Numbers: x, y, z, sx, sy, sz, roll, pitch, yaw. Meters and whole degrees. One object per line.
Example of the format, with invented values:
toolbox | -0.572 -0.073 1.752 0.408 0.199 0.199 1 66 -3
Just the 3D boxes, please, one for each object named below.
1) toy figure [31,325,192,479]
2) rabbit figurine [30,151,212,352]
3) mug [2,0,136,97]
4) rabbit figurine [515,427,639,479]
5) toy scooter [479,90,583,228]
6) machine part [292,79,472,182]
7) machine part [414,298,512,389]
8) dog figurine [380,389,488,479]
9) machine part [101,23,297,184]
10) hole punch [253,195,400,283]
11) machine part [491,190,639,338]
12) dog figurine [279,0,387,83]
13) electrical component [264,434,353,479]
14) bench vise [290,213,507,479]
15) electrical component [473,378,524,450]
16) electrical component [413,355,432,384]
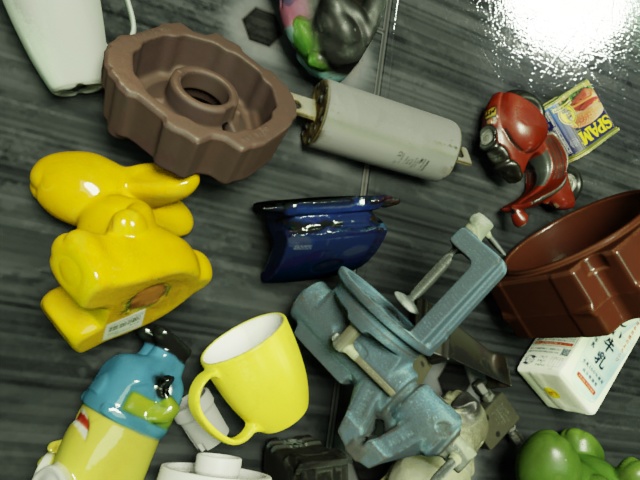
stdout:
toy figure | -0.172 0.164 0.463 0.089 0.082 0.180 34 67 -10
rabbit figurine | -0.179 -0.018 0.469 0.162 0.121 0.173 -29 67 -33
mug | -0.228 -0.193 0.502 0.109 0.081 0.107 -16 100 -30
rabbit figurine | 0.270 0.277 0.612 0.170 0.121 0.159 39 91 -28
toy scooter | 0.258 -0.094 0.683 0.135 0.075 0.183 -45 103 -27
machine part | 0.070 -0.121 0.609 0.243 0.079 0.079 13 77 -21
machine part | 0.159 0.122 0.614 0.139 0.039 0.084 34 35 -14
dog figurine | 0.125 0.271 0.560 0.190 0.121 0.172 -26 112 -35
machine part | -0.112 -0.130 0.508 0.179 0.056 0.179 17 45 -18
hole punch | -0.001 -0.002 0.546 0.142 0.116 0.092 -3 91 -23
machine part | 0.312 0.024 0.619 0.201 0.201 0.087 -35 93 -23
dog figurine | -0.035 -0.294 0.581 0.219 0.108 0.191 24 76 -13
electrical component | -0.014 0.258 0.495 0.058 0.115 0.134 3 79 -20
bench vise | 0.091 0.084 0.500 0.240 0.224 0.128 -49 144 5
electrical component | 0.204 0.216 0.641 0.063 0.021 0.094 -37 95 -23
electrical component | 0.084 0.136 0.595 0.102 0.045 0.078 54 39 -10
